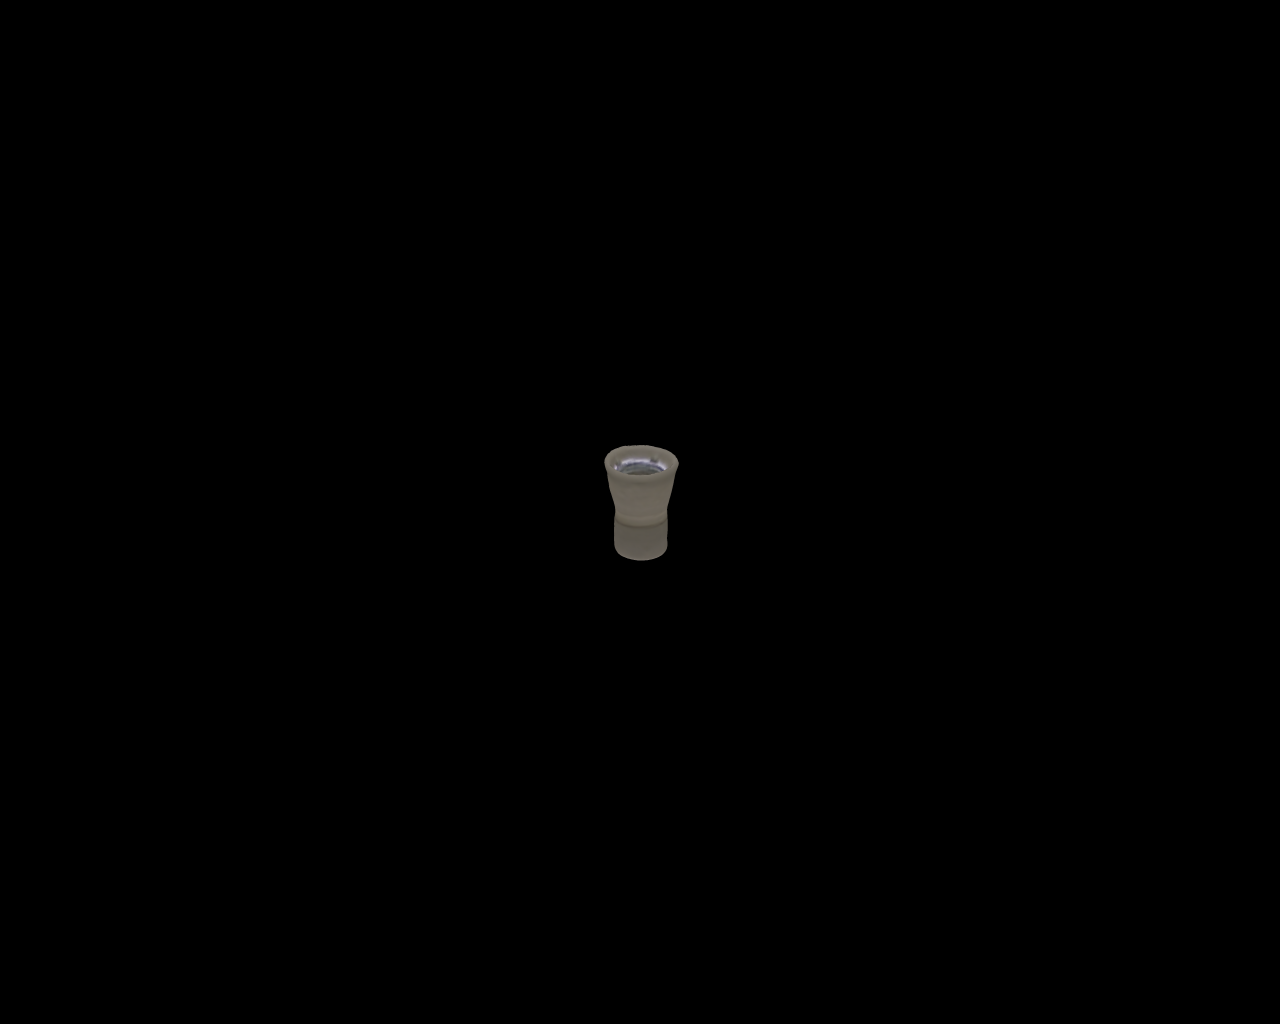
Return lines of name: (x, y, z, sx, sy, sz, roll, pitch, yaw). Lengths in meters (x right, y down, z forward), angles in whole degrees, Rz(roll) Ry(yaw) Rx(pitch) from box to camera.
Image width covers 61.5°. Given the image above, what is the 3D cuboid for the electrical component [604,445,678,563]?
electrical component: (0.001, -0.003, 0.650, 0.044, 0.065, 0.044, 0, 26, 0)
